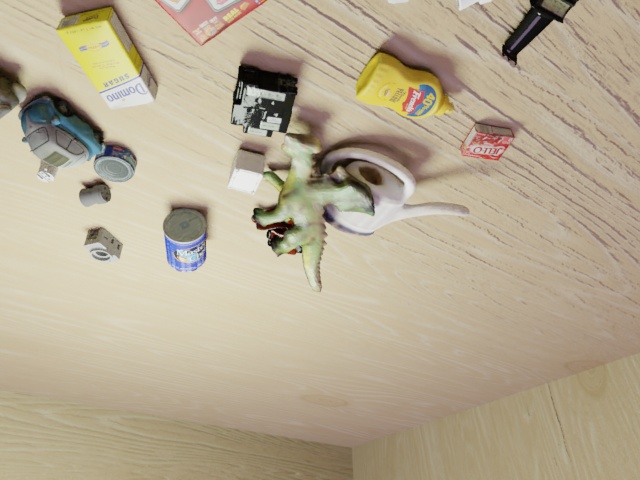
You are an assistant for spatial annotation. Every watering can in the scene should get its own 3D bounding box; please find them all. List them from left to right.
[{"bbox_3d":[0.144,-0.084,1.173,0.346,0.106,0.220,26,-44,-14],"label":"watering can"}]

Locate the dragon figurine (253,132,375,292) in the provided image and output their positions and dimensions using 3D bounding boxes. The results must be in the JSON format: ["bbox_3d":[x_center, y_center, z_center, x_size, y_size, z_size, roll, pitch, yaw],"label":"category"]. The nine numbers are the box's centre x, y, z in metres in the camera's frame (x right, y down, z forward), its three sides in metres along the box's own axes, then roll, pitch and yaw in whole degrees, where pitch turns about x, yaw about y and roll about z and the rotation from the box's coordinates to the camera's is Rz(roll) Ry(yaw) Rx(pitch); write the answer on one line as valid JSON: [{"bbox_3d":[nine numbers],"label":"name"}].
[{"bbox_3d":[0.003,-0.056,1.121,0.241,0.403,0.125,-13,32,27],"label":"dragon figurine"}]
